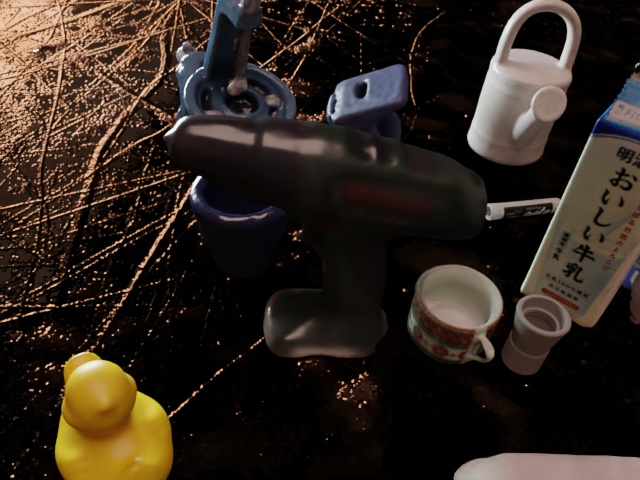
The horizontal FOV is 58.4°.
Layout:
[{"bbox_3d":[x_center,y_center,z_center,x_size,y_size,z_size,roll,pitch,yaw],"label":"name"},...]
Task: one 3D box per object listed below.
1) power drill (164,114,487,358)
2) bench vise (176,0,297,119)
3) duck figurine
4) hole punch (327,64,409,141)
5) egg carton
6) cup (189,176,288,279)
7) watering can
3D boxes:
[{"bbox_3d":[0.004,0.002,0.448,0.229,0.208,0.075,0,43,-7],"label":"power drill"},{"bbox_3d":[-0.113,-0.180,0.622,0.206,0.220,0.122,30,47,24],"label":"bench vise"},{"bbox_3d":[-0.144,0.122,0.389,0.078,0.086,0.104,-24,51,-29],"label":"duck figurine"},{"bbox_3d":[0.060,-0.172,0.732,0.101,0.091,0.108,7,42,1],"label":"hole punch"},{"bbox_3d":[0.162,0.193,0.363,0.150,0.069,0.107,3,42,-4],"label":"egg carton"},{"bbox_3d":[-0.067,-0.019,0.546,0.091,0.095,0.118,22,45,17],"label":"cup"},{"bbox_3d":[0.259,-0.193,0.704,0.101,0.194,0.172,-10,45,-17],"label":"watering can"}]
